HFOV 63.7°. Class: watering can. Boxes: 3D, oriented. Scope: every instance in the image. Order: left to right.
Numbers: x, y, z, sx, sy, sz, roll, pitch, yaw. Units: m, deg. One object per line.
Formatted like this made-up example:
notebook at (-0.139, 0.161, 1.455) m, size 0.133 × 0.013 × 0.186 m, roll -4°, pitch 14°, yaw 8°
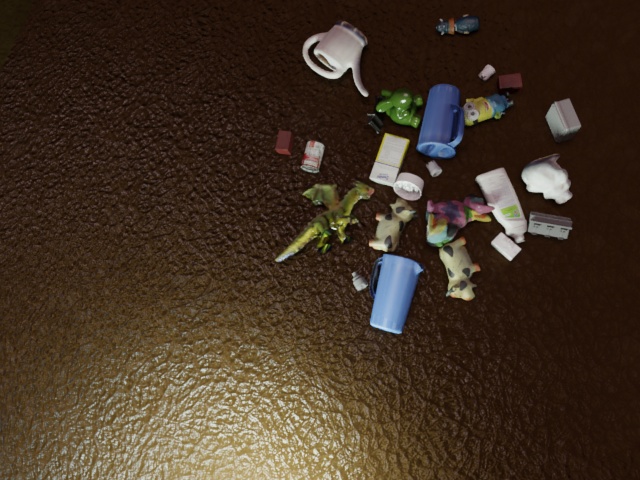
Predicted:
watering can at (0.097, -0.692, 1.942) m, size 0.351 × 0.103 × 0.225 m, roll 37°, pitch 86°, yaw 19°

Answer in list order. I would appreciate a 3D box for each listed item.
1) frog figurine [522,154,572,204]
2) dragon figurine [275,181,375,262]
frog figurine at (0.736, -0.187, 1.668) m, size 0.136 × 0.123 × 0.160 m, roll -23°, pitch 80°, yaw 41°
dragon figurine at (0.006, -0.092, 1.830) m, size 0.409 × 0.120 × 0.248 m, roll -20°, pitch 56°, yaw 5°
